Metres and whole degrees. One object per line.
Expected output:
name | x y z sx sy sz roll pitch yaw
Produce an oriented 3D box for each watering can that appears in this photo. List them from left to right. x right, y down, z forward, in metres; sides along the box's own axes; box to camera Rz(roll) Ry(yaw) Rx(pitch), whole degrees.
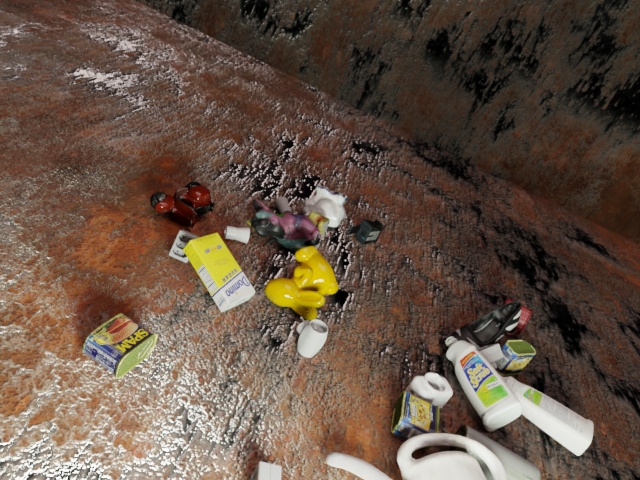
watering can | 0.193 0.454 0.912 0.348 0.101 0.229 2 37 -19

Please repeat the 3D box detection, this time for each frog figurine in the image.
frog figurine | 0.005 -0.084 1.667 0.137 0.162 0.121 33 -27 -5
